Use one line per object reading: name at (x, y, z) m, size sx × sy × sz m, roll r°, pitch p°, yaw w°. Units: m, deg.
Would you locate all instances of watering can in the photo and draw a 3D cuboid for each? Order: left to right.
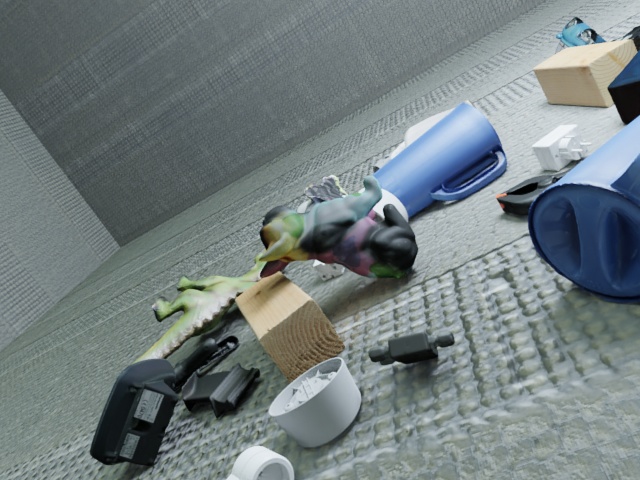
watering can at (0.249, -0.207, 1.142) m, size 0.222 × 0.103 × 0.355 m, roll -21°, pitch 19°, yaw 33°

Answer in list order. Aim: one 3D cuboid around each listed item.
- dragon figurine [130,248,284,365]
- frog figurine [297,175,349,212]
dragon figurine at (-0.175, 0.121, 0.985) m, size 0.241 × 0.120 × 0.418 m, roll -17°, pitch 21°, yaw 20°
frog figurine at (0.004, -0.062, 1.230) m, size 0.140 × 0.123 × 0.156 m, roll -60°, pitch -5°, yaw -44°
